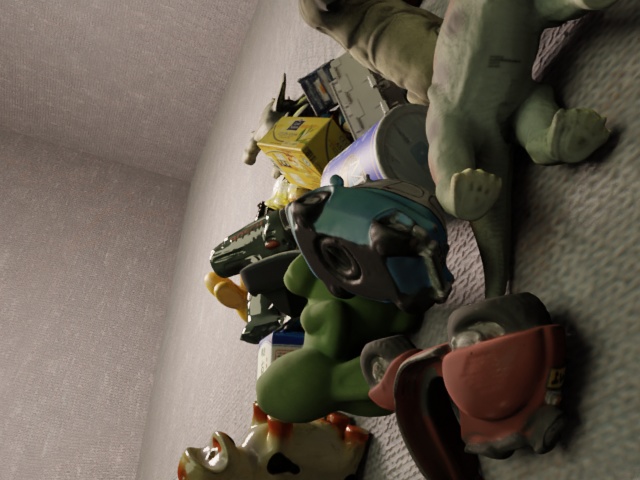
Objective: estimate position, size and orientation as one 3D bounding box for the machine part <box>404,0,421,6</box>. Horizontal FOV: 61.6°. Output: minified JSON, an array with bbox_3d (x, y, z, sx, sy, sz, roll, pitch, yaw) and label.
[{"bbox_3d":[0.113,-0.396,0.797,0.179,0.056,0.179,-166,90,-71],"label":"machine part"}]

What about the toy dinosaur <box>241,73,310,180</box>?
[{"bbox_3d":[-0.087,-0.236,1.134,0.472,0.105,0.198,-101,33,-57],"label":"toy dinosaur"}]

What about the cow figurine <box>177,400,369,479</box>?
[{"bbox_3d":[-0.052,0.238,0.556,0.086,0.195,0.127,2,78,61],"label":"cow figurine"}]

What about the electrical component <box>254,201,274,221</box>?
[{"bbox_3d":[-0.102,-0.011,1.065,0.048,0.075,0.119,-16,56,69],"label":"electrical component"}]

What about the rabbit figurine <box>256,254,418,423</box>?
[{"bbox_3d":[0.015,0.116,0.541,0.170,0.159,0.121,-53,-26,-28],"label":"rabbit figurine"}]

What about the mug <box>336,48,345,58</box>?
[{"bbox_3d":[0.082,-0.278,0.753,0.107,0.081,0.109,-43,51,38],"label":"mug"}]

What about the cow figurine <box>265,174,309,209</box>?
[{"bbox_3d":[-0.040,-0.095,0.976,0.167,0.068,0.098,0,69,69],"label":"cow figurine"}]

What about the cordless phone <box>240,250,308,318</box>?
[{"bbox_3d":[-0.002,-0.002,0.660,0.184,0.089,0.146,-60,-22,8],"label":"cordless phone"}]

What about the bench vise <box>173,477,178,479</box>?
[{"bbox_3d":[-0.119,0.376,0.720,0.240,0.224,0.128,-48,-25,-49],"label":"bench vise"}]

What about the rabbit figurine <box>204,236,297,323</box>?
[{"bbox_3d":[-0.119,0.078,0.972,0.122,0.162,0.173,24,116,58],"label":"rabbit figurine"}]

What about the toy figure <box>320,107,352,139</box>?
[{"bbox_3d":[0.046,-0.175,0.786,0.155,0.064,0.057,6,103,63],"label":"toy figure"}]

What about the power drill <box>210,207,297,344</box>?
[{"bbox_3d":[-0.063,0.048,0.832,0.232,0.086,0.207,-19,67,19],"label":"power drill"}]

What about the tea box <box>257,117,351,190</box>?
[{"bbox_3d":[-0.016,-0.131,0.819,0.068,0.098,0.170,-48,31,-11],"label":"tea box"}]

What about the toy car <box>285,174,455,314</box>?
[{"bbox_3d":[0.053,-0.008,0.468,0.162,0.109,0.103,10,45,47],"label":"toy car"}]

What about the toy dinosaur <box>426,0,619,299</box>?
[{"bbox_3d":[0.144,-0.138,0.440,0.192,0.131,0.404,-82,4,-72],"label":"toy dinosaur"}]

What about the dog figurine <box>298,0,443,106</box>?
[{"bbox_3d":[0.070,-0.214,0.572,0.172,0.190,0.121,-118,46,-61],"label":"dog figurine"}]

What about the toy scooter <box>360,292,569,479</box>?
[{"bbox_3d":[0.106,0.122,0.391,0.184,0.075,0.135,-35,62,47],"label":"toy scooter"}]

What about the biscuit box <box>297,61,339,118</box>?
[{"bbox_3d":[0.010,-0.246,0.854,0.059,0.062,0.203,-28,16,11],"label":"biscuit box"}]
